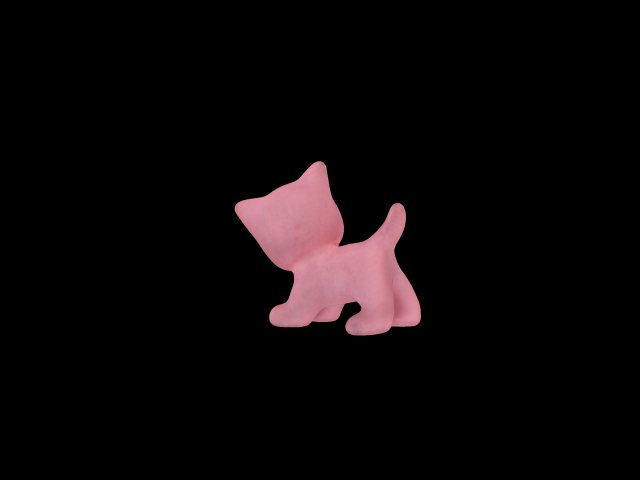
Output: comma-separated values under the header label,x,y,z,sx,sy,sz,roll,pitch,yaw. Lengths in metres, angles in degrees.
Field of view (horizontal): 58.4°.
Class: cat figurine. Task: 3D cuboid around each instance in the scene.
label,x,y,z,sx,sy,sz,roll,pitch,yaw
cat figurine,0.004,0.001,0.400,0.127,0.118,0.067,0,0,32
